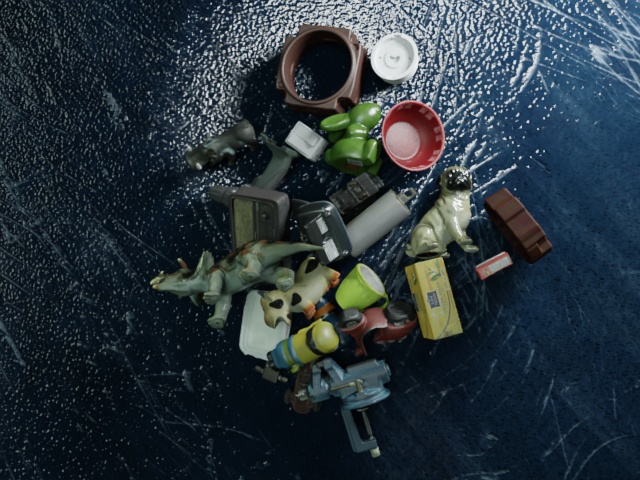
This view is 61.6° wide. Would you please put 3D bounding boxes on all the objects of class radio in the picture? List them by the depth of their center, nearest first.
[{"bbox_3d":[-0.142,-0.007,1.295,0.131,0.073,0.229,7,114,17],"label":"radio"}]

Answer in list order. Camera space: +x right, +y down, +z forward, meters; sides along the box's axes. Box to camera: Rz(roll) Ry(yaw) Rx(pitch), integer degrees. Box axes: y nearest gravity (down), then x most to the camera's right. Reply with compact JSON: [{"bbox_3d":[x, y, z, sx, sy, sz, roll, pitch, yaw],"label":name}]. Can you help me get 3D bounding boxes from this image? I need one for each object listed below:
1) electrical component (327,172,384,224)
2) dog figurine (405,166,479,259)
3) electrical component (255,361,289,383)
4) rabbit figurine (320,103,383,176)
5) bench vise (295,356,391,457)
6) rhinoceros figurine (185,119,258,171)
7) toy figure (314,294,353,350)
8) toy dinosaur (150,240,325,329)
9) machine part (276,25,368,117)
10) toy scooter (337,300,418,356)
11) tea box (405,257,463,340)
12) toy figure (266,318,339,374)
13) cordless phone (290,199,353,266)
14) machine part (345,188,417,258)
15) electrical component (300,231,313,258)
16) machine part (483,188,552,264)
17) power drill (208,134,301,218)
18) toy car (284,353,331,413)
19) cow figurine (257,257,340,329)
[{"bbox_3d":[0.083,-0.097,1.239,0.134,0.115,0.058,-34,81,-7],"label":"electrical component"},{"bbox_3d":[0.266,-0.062,1.211,0.172,0.121,0.190,-9,71,13],"label":"dog figurine"},{"bbox_3d":[-0.116,0.320,1.341,0.094,0.021,0.063,17,93,18],"label":"electrical component"},{"bbox_3d":[0.086,-0.245,1.272,0.159,0.121,0.170,10,73,23],"label":"rabbit figurine"},{"bbox_3d":[0.069,0.378,1.221,0.224,0.129,0.240,-17,85,-5],"label":"bench vise"},{"bbox_3d":[-0.248,-0.233,1.358,0.190,0.112,0.073,-27,83,6],"label":"rhinoceros figurine"},{"bbox_3d":[0.020,0.189,1.287,0.154,0.064,0.057,56,141,16],"label":"toy figure"},{"bbox_3d":[-0.174,0.063,1.217,0.405,0.131,0.192,-24,40,8],"label":"toy dinosaur"},{"bbox_3d":[0.003,-0.407,1.300,0.201,0.087,0.201,12,90,17],"label":"machine part"},{"bbox_3d":[0.130,0.210,1.230,0.184,0.075,0.135,-5,122,-7],"label":"toy scooter"},{"bbox_3d":[0.249,0.129,1.190,0.068,0.098,0.169,-14,82,-6],"label":"tea box"},{"bbox_3d":[-0.038,0.249,1.229,0.180,0.089,0.082,-26,96,13],"label":"toy figure"},{"bbox_3d":[-0.015,-0.025,1.242,0.089,0.184,0.146,-32,114,-16],"label":"cordless phone"},{"bbox_3d":[0.125,-0.037,1.253,0.243,0.079,0.079,-39,78,11],"label":"machine part"},{"bbox_3d":[-0.001,-0.004,1.306,0.102,0.045,0.078,-24,80,15],"label":"electrical component"},{"bbox_3d":[0.411,-0.030,1.119,0.056,0.179,0.179,-36,78,11],"label":"machine part"},{"bbox_3d":[-0.154,-0.156,1.342,0.232,0.086,0.207,27,92,15],"label":"power drill"},{"bbox_3d":[-0.029,0.320,1.300,0.089,0.053,0.202,12,93,20],"label":"toy car"},{"bbox_3d":[-0.058,0.123,1.245,0.127,0.085,0.195,37,77,17],"label":"cow figurine"}]
